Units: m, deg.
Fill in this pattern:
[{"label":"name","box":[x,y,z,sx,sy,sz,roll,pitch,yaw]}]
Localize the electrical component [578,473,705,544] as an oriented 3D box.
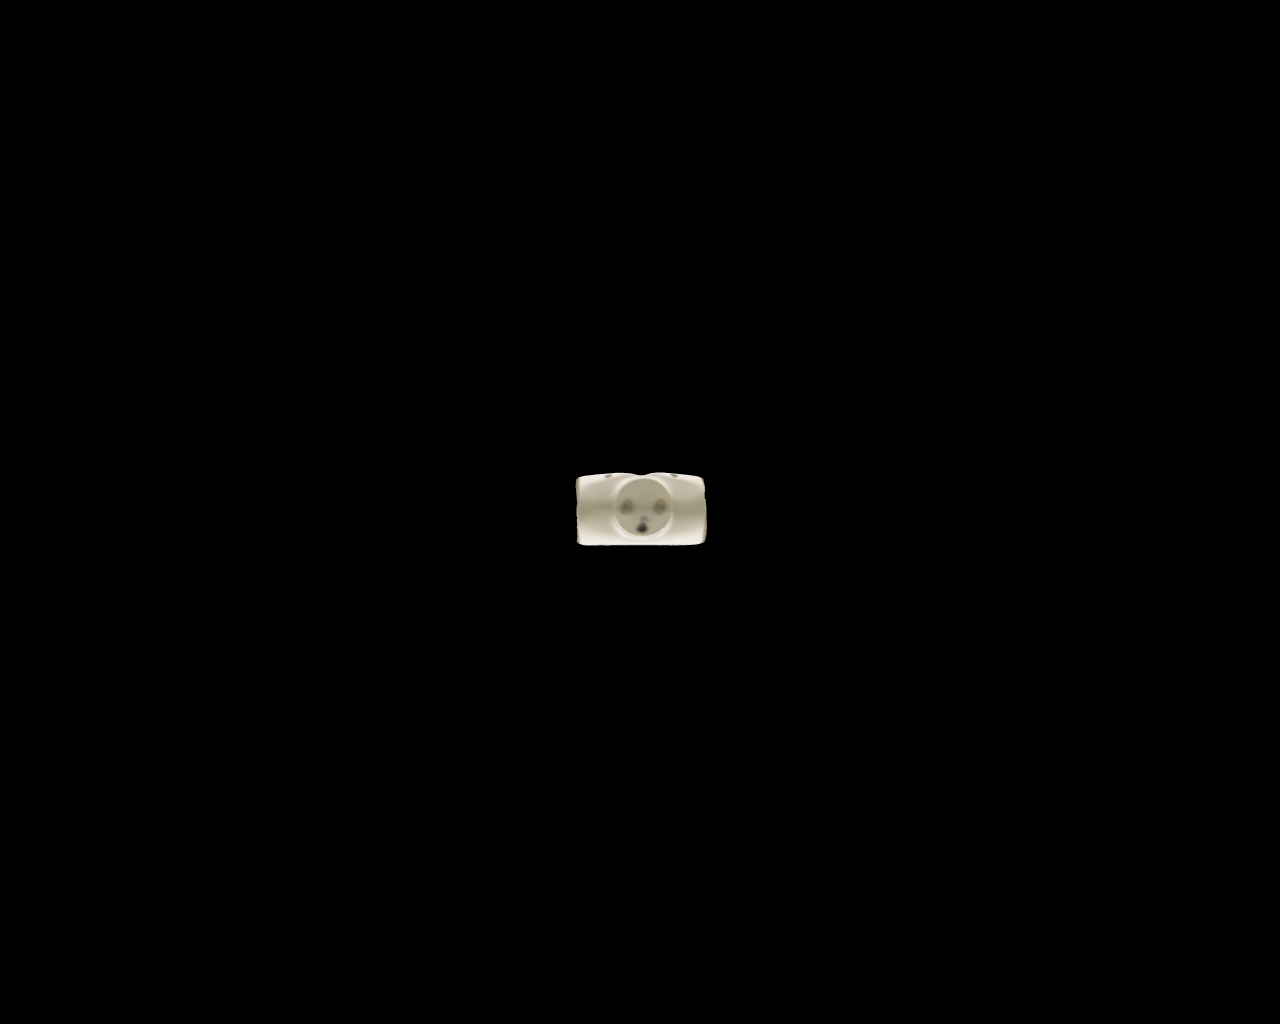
[{"label":"electrical component","box":[0.001,-0.003,0.650,0.077,0.043,0.079,0,-3,-2]}]
